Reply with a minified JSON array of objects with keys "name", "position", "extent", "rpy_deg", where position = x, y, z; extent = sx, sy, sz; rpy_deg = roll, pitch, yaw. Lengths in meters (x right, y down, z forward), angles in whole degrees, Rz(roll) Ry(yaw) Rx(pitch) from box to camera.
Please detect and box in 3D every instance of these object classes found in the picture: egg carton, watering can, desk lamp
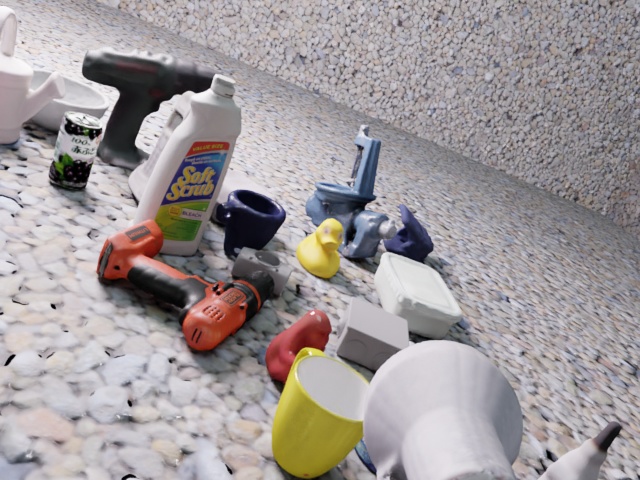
[{"name":"egg carton","position":[-0.143,-0.065,0.972],"extent":[0.150,0.069,0.107],"rpy_deg":[34,23,21]},{"name":"watering can","position":[-0.480,-0.251,0.864],"extent":[0.173,0.194,0.100],"rpy_deg":[9,27,-36]},{"name":"desk lamp","position":[0.064,0.195,0.395],"extent":[0.118,0.213,0.203],"rpy_deg":[26,21,2]}]

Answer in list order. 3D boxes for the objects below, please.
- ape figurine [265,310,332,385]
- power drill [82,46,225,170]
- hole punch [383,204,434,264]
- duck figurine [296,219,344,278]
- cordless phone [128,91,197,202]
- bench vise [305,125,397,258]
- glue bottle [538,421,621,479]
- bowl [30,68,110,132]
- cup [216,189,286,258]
[{"name":"ape figurine","position":[-0.017,0.121,0.648],"extent":[0.076,0.092,0.078],"rpy_deg":[38,25,30]},{"name":"power drill","position":[-0.298,-0.227,0.987],"extent":[0.230,0.208,0.075],"rpy_deg":[16,23,-23]},{"name":"hole punch","position":[0.192,-0.013,1.192],"extent":[0.101,0.091,0.108],"rpy_deg":[22,21,-7]},{"name":"duck figurine","position":[0.009,0.003,0.958],"extent":[0.078,0.086,0.104],"rpy_deg":[19,22,-15]},{"name":"cordless phone","position":[-0.213,-0.125,0.877],"extent":[0.094,0.185,0.147],"rpy_deg":[1,31,-46]},{"name":"bench vise","position":[0.083,-0.088,1.068],"extent":[0.207,0.219,0.122],"rpy_deg":[34,23,22]},{"name":"glue bottle","position":[0.228,0.235,0.538],"extent":[0.078,0.173,0.037],"rpy_deg":[8,27,-37]},{"name":"bowl","position":[-0.464,-0.237,1.012],"extent":[0.167,0.074,0.167],"rpy_deg":[22,21,-9]},{"name":"cup","position":[-0.116,-0.016,0.853],"extent":[0.091,0.095,0.118],"rpy_deg":[38,25,31]}]
